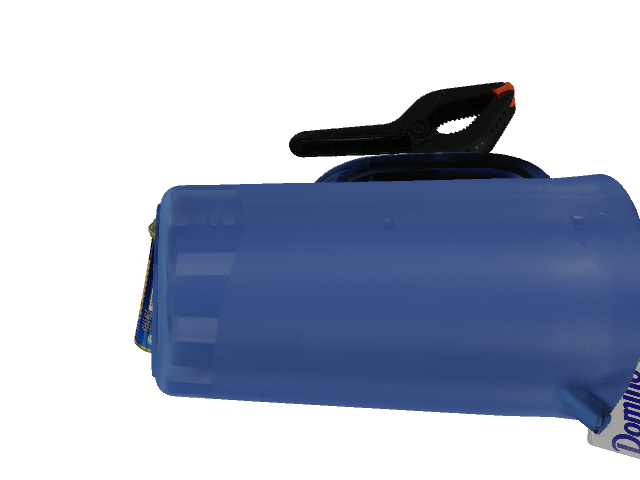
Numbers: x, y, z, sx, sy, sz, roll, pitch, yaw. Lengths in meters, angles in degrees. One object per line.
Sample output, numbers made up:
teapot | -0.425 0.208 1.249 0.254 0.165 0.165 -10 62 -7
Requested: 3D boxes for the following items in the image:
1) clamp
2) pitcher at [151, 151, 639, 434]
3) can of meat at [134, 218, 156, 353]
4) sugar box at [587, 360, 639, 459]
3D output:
clamp | 0.093 -0.081 0.973 0.210 0.165 0.036 -23 -42 -6
pitcher | 0.035 0.020 0.567 0.242 0.145 0.149 2 2 -7
can of meat | -0.090 0.027 0.730 0.057 0.084 0.102 13 15 -1
sugar box | 0.319 0.149 0.892 0.176 0.093 0.048 12 24 18
